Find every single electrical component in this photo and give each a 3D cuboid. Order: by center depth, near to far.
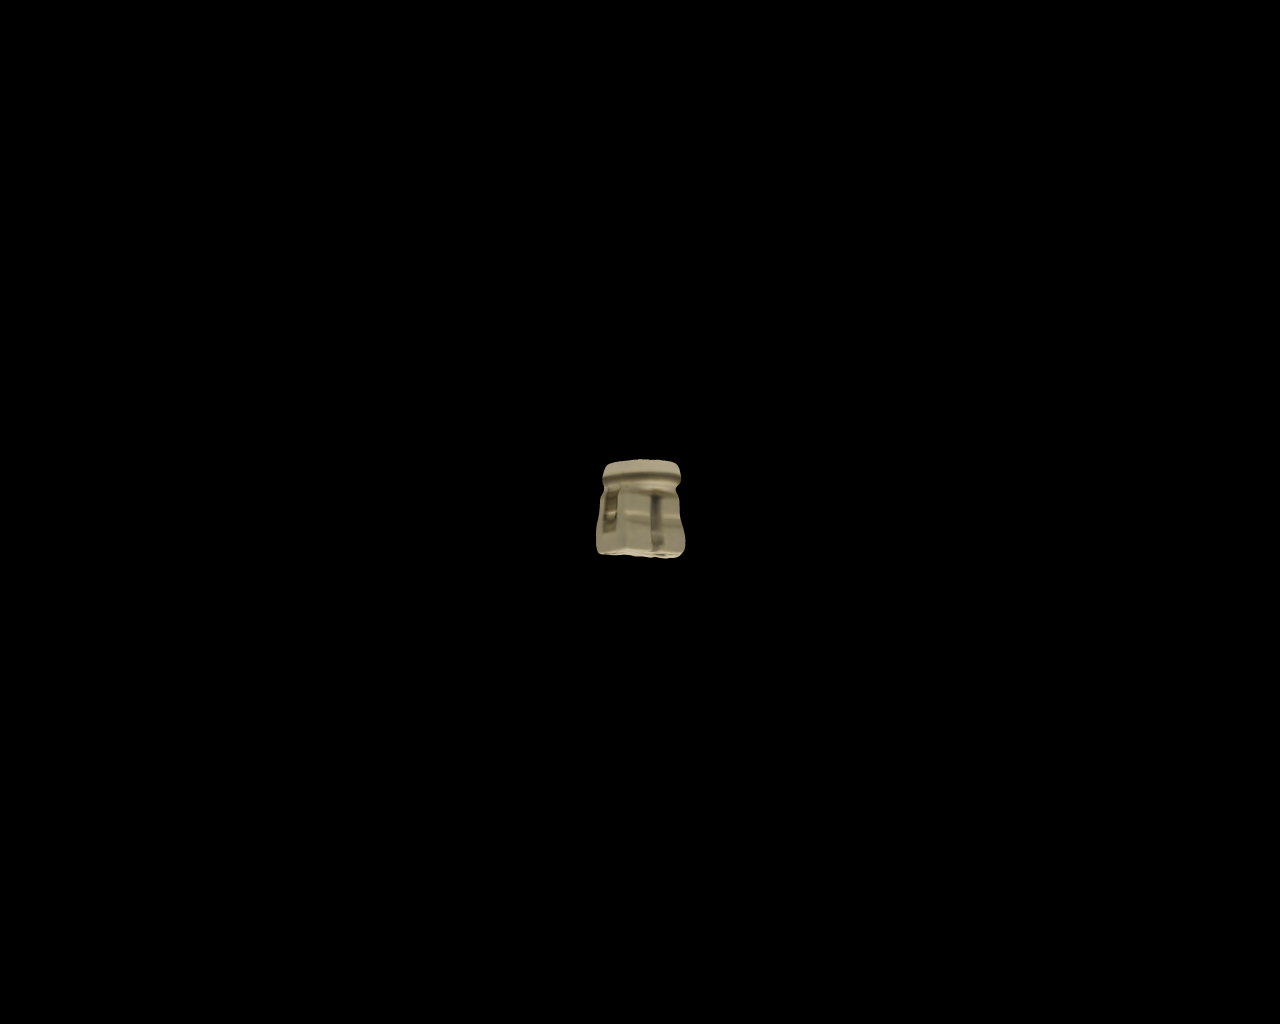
[{"bbox_3d":[0.001,-0.003,0.650,0.066,0.055,0.048,5,-9,-36],"label":"electrical component"}]
